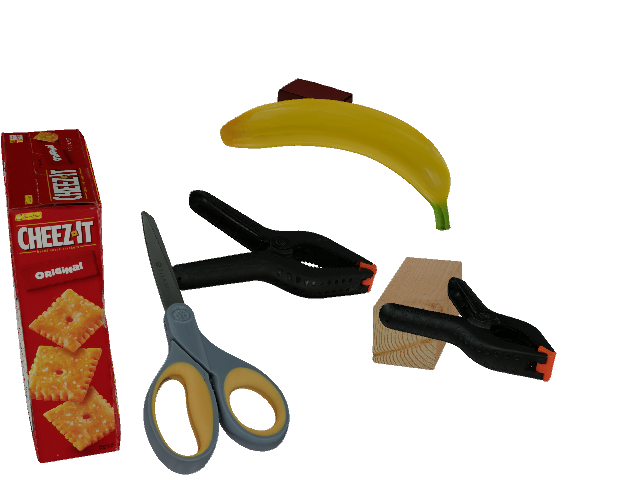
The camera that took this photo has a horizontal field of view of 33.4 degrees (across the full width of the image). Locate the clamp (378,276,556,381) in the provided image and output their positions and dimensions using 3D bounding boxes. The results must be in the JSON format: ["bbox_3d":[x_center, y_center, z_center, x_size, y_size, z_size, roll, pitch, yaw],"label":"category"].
[{"bbox_3d":[0.155,0.082,1.028,0.172,0.039,0.120,24,36,30],"label":"clamp"}]

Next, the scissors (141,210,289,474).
[{"bbox_3d":[-0.070,0.059,0.674,0.096,0.202,0.016,9,-46,-15],"label":"scissors"}]

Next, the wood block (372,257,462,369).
[{"bbox_3d":[0.145,0.102,1.558,0.091,0.090,0.205,5,20,16],"label":"wood block"}]

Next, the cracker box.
[{"bbox_3d":[-0.205,0.038,0.842,0.072,0.214,0.164,-6,27,-16],"label":"cracker box"}]

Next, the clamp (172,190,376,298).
[{"bbox_3d":[-0.050,0.021,1.064,0.210,0.036,0.164,17,32,1],"label":"clamp"}]

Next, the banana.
[{"bbox_3d":[0.023,-0.073,0.834,0.197,0.069,0.037,22,-3,-3],"label":"banana"}]

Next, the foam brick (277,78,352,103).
[{"bbox_3d":[-0.008,-0.153,1.266,0.078,0.053,0.051,18,32,21],"label":"foam brick"}]
